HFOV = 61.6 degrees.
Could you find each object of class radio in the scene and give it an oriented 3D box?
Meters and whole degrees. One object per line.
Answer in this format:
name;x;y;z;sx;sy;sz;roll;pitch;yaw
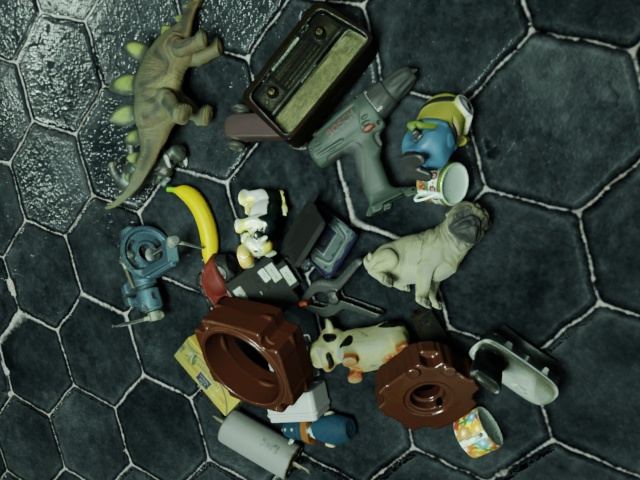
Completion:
radio;-0.020;-0.289;0.944;0.131;0.073;0.229;42;95;14

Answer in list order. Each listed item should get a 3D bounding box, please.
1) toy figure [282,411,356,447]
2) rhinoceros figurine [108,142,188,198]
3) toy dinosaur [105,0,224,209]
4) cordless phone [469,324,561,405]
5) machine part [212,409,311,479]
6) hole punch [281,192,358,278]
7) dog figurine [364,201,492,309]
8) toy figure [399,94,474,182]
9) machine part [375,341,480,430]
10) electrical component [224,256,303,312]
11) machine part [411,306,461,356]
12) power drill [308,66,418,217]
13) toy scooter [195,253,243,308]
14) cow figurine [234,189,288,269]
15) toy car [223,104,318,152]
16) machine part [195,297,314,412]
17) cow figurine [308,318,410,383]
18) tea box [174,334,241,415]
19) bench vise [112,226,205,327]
toy figure;-0.005;0.381;1.080;0.155;0.064;0.057;-12;131;30
rhinoceros figurine;-0.368;-0.157;1.152;0.190;0.073;0.112;-26;86;26
toy dinosaur;-0.317;-0.276;1.067;0.199;0.105;0.471;14;86;23
cordless phone;0.304;0.215;0.845;0.147;0.184;0.088;36;107;15
machine part;-0.126;0.428;1.131;0.243;0.079;0.079;23;107;21
hole punch;-0.002;-0.003;1.007;0.142;0.092;0.116;-60;29;19
dog figurine;0.181;0.003;0.927;0.172;0.121;0.190;27;94;15
toy figure;0.180;-0.168;0.849;0.089;0.180;0.082;26;148;21
machine part;0.184;0.256;0.926;0.179;0.056;0.179;0;124;-1
electrical component;-0.103;0.092;1.053;0.134;0.058;0.115;-32;97;-6
machine part;0.206;0.183;0.965;0.084;0.039;0.138;-21;91;31
power drill;0.105;-0.159;0.934;0.232;0.086;0.207;-28;90;20
toy scooter;-0.203;0.124;1.120;0.135;0.075;0.184;-30;89;22
cow figurine;-0.109;-0.022;1.023;0.098;0.068;0.167;-5;58;8
toy car;-0.094;-0.215;1.029;0.202;0.053;0.089;3;82;21
machine part;-0.124;0.214;0.999;0.202;0.087;0.200;6;124;30
cow figurine;0.070;0.194;0.991;0.195;0.127;0.085;-14;119;10
tea box;-0.211;0.270;1.135;0.170;0.098;0.068;46;114;10
bench vise;-0.359;0.059;1.145;0.241;0.129;0.223;-26;68;43
